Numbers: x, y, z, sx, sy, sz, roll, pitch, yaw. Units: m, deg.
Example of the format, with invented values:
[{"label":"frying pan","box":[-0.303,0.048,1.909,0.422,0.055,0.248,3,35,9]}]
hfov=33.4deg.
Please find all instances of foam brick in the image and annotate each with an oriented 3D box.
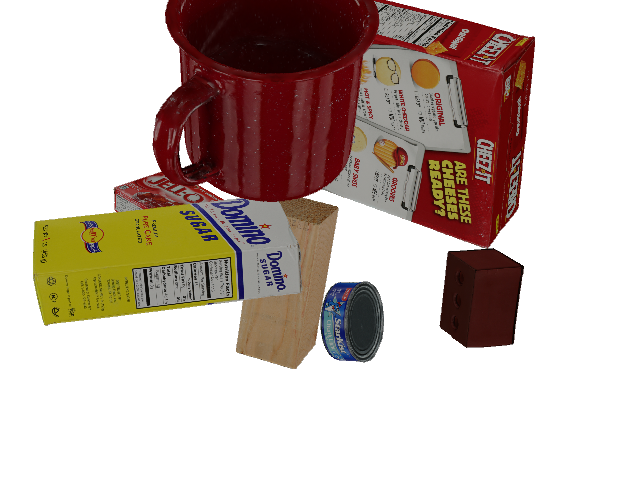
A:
[{"label":"foam brick","box":[0.145,0.052,0.969,0.051,0.078,0.053,-5,20,-23]}]

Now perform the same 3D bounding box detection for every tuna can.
[{"label":"tuna can","box":[0.034,0.086,1.138,0.034,0.086,0.086,-1,0,30]}]

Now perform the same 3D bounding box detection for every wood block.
[{"label":"wood block","box":[-0.045,0.052,1.423,0.090,0.206,0.090,15,21,13]}]

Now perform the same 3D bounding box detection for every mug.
[{"label":"mug","box":[-0.030,-0.065,0.486,0.093,0.081,0.117,31,53,22]}]

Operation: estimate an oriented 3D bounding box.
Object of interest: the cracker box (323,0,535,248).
[{"label":"cracker box","box":[0.058,-0.106,0.862,0.214,0.164,0.072,20,45,26]}]

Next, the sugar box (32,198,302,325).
[{"label":"sugar box","box":[-0.108,0.010,0.743,0.176,0.048,0.093,-9,27,-10]}]

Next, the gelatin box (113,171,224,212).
[{"label":"gelatin box","box":[-0.146,-0.034,1.042,0.089,0.030,0.073,30,36,32]}]
